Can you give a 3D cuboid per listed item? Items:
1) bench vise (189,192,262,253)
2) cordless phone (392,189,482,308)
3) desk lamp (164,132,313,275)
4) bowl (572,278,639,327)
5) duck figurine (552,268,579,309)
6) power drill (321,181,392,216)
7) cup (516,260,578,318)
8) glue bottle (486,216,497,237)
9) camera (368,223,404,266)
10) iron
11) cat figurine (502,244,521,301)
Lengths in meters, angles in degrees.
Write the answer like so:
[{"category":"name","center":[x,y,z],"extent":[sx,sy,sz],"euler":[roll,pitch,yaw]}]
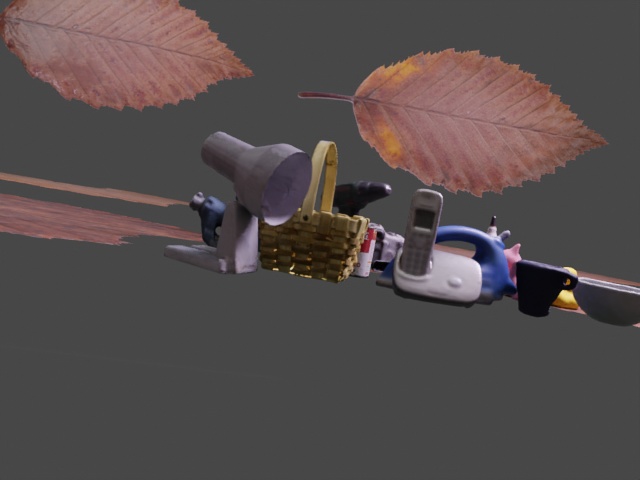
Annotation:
[{"category":"bench vise","center":[-0.147,-0.083,1.159],"extent":[0.208,0.220,0.121],"euler":[8,5,-32]},{"category":"cordless phone","center":[0.202,0.014,0.953],"extent":[0.147,0.185,0.094],"euler":[10,4,2]},{"category":"desk lamp","center":[-0.126,-0.056,0.891],"extent":[0.202,0.213,0.118],"euler":[12,5,27]},{"category":"bowl","center":[0.570,0.125,1.115],"extent":[0.167,0.075,0.167],"euler":[10,4,0]},{"category":"duck figurine","center":[0.533,0.102,1.254],"extent":[0.105,0.086,0.077],"euler":[7,6,-41]},{"category":"power drill","center":[0.091,-0.066,1.599],"extent":[0.228,0.208,0.076],"euler":[14,6,41]},{"category":"cup","center":[0.396,0.091,1.010],"extent":[0.092,0.095,0.117],"euler":[8,5,-32]},{"category":"glue bottle","center":[0.433,0.023,1.475],"extent":[0.037,0.173,0.078],"euler":[13,5,28]},{"category":"camera","center":[0.135,0.009,1.436],"extent":[0.143,0.101,0.136],"euler":[9,4,-14]},{"category":"iron","center":[0.237,0.034,1.061],"extent":[0.259,0.141,0.118],"euler":[9,4,-14]},{"category":"cat figurine","center":[0.411,0.065,1.247],"extent":[0.067,0.118,0.128],"euler":[11,4,8]}]
